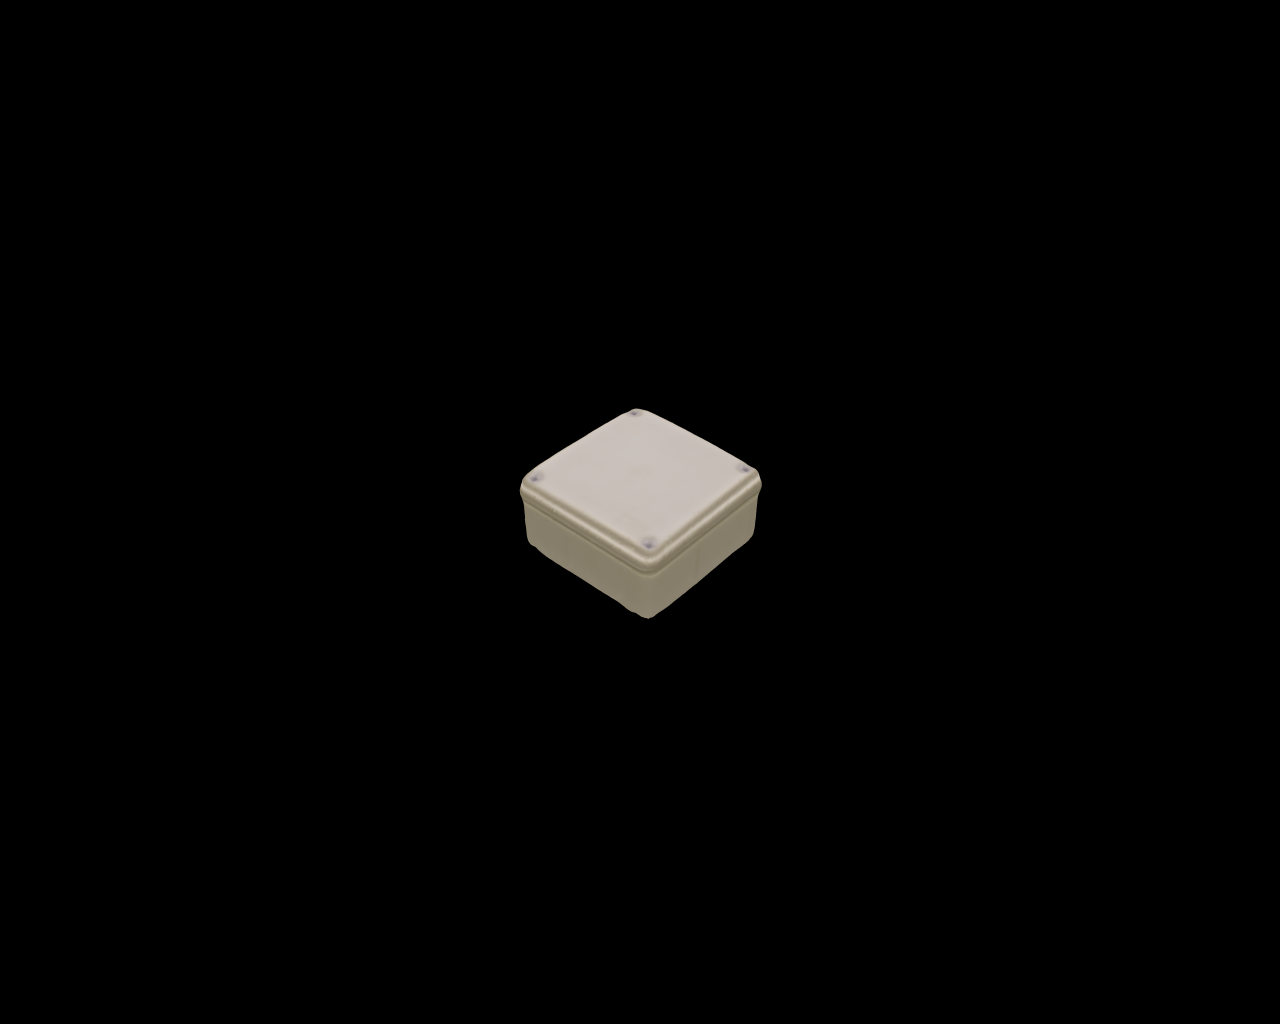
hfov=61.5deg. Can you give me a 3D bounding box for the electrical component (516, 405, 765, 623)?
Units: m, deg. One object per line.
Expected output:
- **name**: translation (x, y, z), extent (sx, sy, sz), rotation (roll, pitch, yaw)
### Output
- **electrical component**: translation (0.001, -0.003, 0.650), extent (0.109, 0.056, 0.109), rotation (31, 49, 31)
